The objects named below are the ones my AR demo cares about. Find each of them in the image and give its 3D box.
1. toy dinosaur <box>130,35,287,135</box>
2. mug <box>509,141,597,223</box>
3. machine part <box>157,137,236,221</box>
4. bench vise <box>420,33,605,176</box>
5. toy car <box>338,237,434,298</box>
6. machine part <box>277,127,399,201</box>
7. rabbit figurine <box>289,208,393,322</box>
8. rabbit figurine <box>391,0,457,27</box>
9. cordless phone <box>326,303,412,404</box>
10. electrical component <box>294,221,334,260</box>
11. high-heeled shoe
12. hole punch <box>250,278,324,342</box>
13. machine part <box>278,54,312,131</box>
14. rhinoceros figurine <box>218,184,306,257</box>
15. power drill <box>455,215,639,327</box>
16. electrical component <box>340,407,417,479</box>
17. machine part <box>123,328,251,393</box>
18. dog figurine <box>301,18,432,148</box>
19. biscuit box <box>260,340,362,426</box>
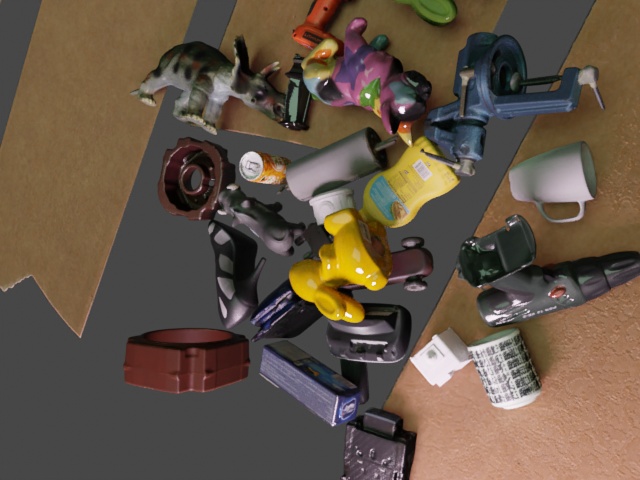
[{"bbox_3d":[-0.246,-0.329,1.076,0.405,0.131,0.192,27,91,30],"label":"toy dinosaur"},{"bbox_3d":[0.337,-0.079,0.779,0.107,0.081,0.109,-7,92,39],"label":"mug"},{"bbox_3d":[-0.254,-0.124,1.110,0.180,0.056,0.179,0,89,28],"label":"machine part"},{"bbox_3d":[0.269,-0.201,0.776,0.241,0.128,0.223,7,75,46],"label":"bench vise"},{"bbox_3d":[0.098,0.054,0.920,0.202,0.053,0.089,-14,68,29],"label":"toy car"},{"bbox_3d":[0.027,-0.131,0.944,0.243,0.079,0.079,-21,80,28],"label":"machine part"},{"bbox_3d":[0.030,0.054,0.868,0.173,0.121,0.162,-25,68,25],"label":"rabbit figurine"},{"bbox_3d":[0.176,-0.417,0.841,0.170,0.121,0.159,-18,104,13],"label":"rabbit figurine"},{"bbox_3d":[0.087,0.203,0.924,0.147,0.089,0.184,-2,101,28],"label":"cordless phone"},{"bbox_3d":[-0.002,-0.003,0.991,0.094,0.021,0.063,-36,73,25],"label":"electrical component"},{"bbox_3d":[-0.180,0.058,1.025,0.249,0.086,0.145,35,97,51],"label":"high-heeled shoe"},{"bbox_3d":[-0.063,0.116,0.978,0.142,0.115,0.092,-38,65,23],"label":"hole punch"},{"bbox_3d":[-0.033,-0.272,0.999,0.084,0.039,0.138,19,98,21],"label":"machine part"},{"bbox_3d":[-0.116,-0.037,1.002,0.191,0.112,0.073,38,111,31],"label":"rhinoceros figurine"},{"bbox_3d":[0.300,0.040,0.733,0.232,0.207,0.086,-30,54,33],"label":"power drill"},{"bbox_3d":[0.100,0.358,0.918,0.115,0.058,0.134,7,94,27],"label":"electrical component"},{"bbox_3d":[-0.252,0.222,1.028,0.202,0.201,0.087,3,89,29],"label":"machine part"},{"bbox_3d":[0.078,-0.237,0.875,0.191,0.108,0.219,-30,65,25],"label":"dog figurine"},{"bbox_3d":[-0.021,0.249,0.951,0.203,0.059,0.062,24,109,42],"label":"biscuit box"}]
